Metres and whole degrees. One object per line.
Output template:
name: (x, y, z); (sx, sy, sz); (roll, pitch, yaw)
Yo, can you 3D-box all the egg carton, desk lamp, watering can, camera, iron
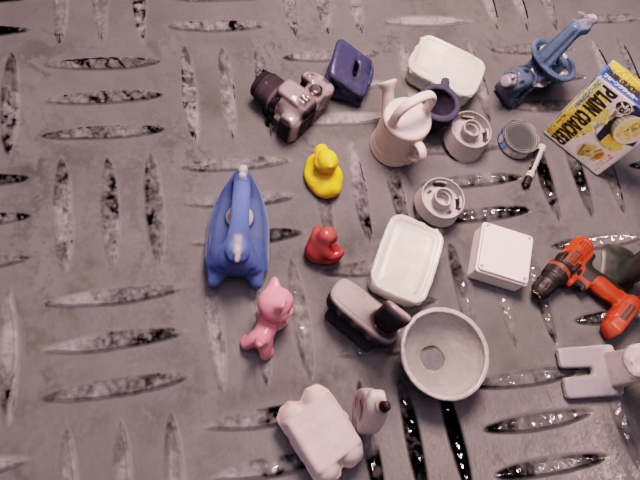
egg carton: (0.002, 0.325, 0.963); (0.107, 0.069, 0.150); (-32, 78, -20)
desk lamp: (0.577, 0.226, 1.030); (0.203, 0.213, 0.118); (-2, 70, -11)
watering can: (0.165, -0.239, 1.140); (0.173, 0.194, 0.101); (43, 68, 7)
camera: (-0.062, -0.299, 1.171); (0.137, 0.100, 0.143); (38, 68, 5)
iron: (-0.146, -0.047, 1.038); (0.119, 0.141, 0.258); (3, 69, -9)

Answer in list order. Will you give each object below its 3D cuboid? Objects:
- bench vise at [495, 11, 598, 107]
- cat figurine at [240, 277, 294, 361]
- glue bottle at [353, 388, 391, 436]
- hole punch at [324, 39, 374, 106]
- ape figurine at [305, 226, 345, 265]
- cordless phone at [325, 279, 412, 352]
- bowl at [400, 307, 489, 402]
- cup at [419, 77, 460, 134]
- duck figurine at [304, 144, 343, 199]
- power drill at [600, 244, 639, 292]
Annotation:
bench vise: (0.497, -0.383, 1.242); (0.121, 0.219, 0.208); (43, 68, 7)
cat figurine: (-0.086, 0.135, 0.993); (0.067, 0.117, 0.128); (24, 67, -1)
glue bottle: (0.089, 0.278, 0.941); (0.037, 0.173, 0.078); (3, 69, -9)
hole punch: (0.064, -0.359, 1.223); (0.101, 0.091, 0.109); (15, 68, -4)
ape figurine: (0.010, 0.004, 1.074); (0.076, 0.092, 0.078); (-20, 74, -17)
cordless phone: (0.088, 0.116, 0.996); (0.147, 0.185, 0.094); (35, 68, 4)
bowl: (0.217, 0.211, 1.044); (0.167, 0.074, 0.167); (4, 69, -9)
cup: (0.243, -0.281, 1.224); (0.091, 0.095, 0.118); (19, 67, -3)
duck figurine: (0.012, -0.140, 1.133); (0.077, 0.086, 0.104); (-14, 72, -15)
power drill: (0.647, 0.018, 1.124); (0.075, 0.208, 0.230); (15, 68, -4)
